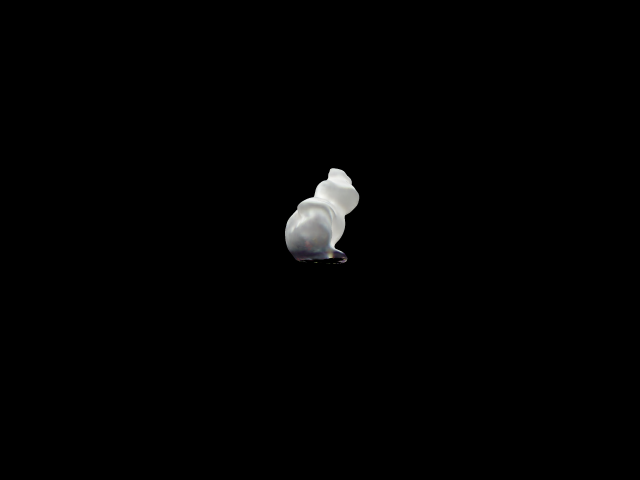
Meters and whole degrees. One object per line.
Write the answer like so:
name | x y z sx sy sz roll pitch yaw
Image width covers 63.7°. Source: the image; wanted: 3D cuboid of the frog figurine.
frog figurine | 0.003 -0.043 0.850 0.122 0.161 0.136 -4 -10 20
